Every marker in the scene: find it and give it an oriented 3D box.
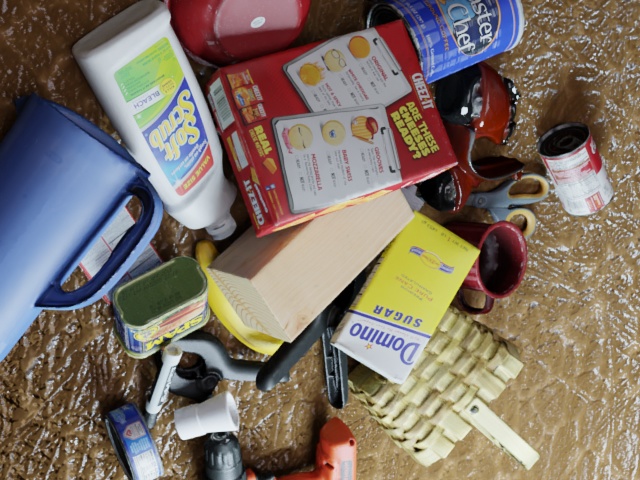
[{"bbox_3d":[-0.173,0.160,1.148,0.020,0.020,0.121,0,131,-30],"label":"marker"}]

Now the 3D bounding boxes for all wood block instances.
[{"bbox_3d":[-0.008,0.002,1.148,0.205,0.090,0.090,-44,121,-23],"label":"wood block"}]

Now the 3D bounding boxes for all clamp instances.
[{"bbox_3d":[0.002,0.090,1.216,0.164,0.036,0.210,13,91,-54],"label":"clamp"},{"bbox_3d":[-0.115,0.146,1.188,0.120,0.039,0.171,-43,124,-6],"label":"clamp"}]

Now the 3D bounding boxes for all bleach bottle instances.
[{"bbox_3d":[-0.145,-0.108,1.075,0.102,0.068,0.250,-37,123,-15],"label":"bleach bottle"}]

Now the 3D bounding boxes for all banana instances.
[{"bbox_3d":[-0.080,0.078,1.192,0.197,0.037,0.069,41,56,-36],"label":"banana"}]

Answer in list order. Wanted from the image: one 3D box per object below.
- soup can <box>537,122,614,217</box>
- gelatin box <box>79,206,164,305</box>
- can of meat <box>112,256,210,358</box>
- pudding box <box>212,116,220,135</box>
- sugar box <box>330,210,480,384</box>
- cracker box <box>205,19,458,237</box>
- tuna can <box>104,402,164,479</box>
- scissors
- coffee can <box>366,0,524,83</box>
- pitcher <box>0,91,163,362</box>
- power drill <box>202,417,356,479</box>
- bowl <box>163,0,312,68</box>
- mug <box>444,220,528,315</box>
[{"bbox_3d":[0.322,-0.088,1.343,0.068,0.069,0.102,-39,122,-13],"label":"soup can"},{"bbox_3d":[-0.214,0.011,1.094,0.073,0.030,0.089,-39,121,-15],"label":"gelatin box"},{"bbox_3d":[-0.164,0.067,1.100,0.102,0.057,0.084,-28,162,-19],"label":"can of meat"},{"bbox_3d":[-0.048,-0.129,1.136,0.113,0.039,0.090,-46,120,-12],"label":"pudding box"},{"bbox_3d":[0.095,0.064,1.198,0.093,0.048,0.176,31,82,-5],"label":"sugar box"},{"bbox_3d":[0.010,-0.114,1.079,0.213,0.072,0.164,-20,87,-23],"label":"cracker box"},{"bbox_3d":[-0.199,0.218,1.139,0.033,0.086,0.086,-22,116,-20],"label":"tuna can"},{"bbox_3d":[0.203,-0.033,1.325,0.201,0.016,0.096,-15,113,-25],"label":"scissors"},{"bbox_3d":[0.137,-0.234,1.167,0.140,0.103,0.103,-25,117,-20],"label":"coffee can"},{"bbox_3d":[-0.269,-0.001,0.993,0.144,0.149,0.243,35,91,-33],"label":"pitcher"},{"bbox_3d":[-0.050,0.272,1.247,0.187,0.057,0.184,-15,127,-23],"label":"power drill"},{"bbox_3d":[-0.070,-0.228,1.051,0.162,0.055,0.162,-15,133,-17],"label":"bowl"},{"bbox_3d":[0.189,0.032,1.287,0.093,0.082,0.117,-4,98,-40],"label":"mug"}]
